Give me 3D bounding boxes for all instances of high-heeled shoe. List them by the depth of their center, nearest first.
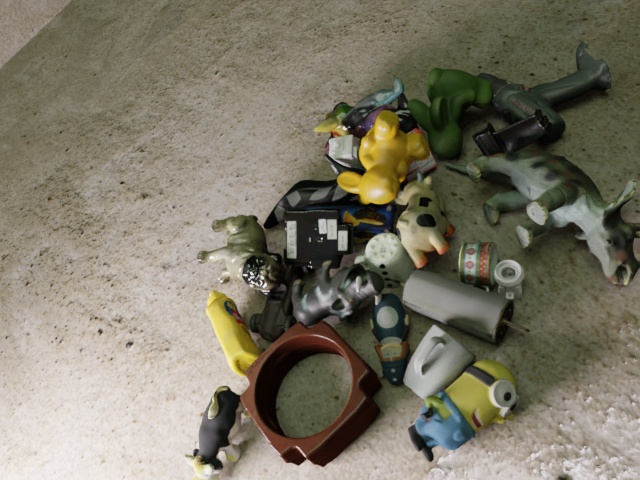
[{"bbox_3d":[0.000,-0.072,1.152,0.248,0.145,0.086,-44,6,24],"label":"high-heeled shoe"}]

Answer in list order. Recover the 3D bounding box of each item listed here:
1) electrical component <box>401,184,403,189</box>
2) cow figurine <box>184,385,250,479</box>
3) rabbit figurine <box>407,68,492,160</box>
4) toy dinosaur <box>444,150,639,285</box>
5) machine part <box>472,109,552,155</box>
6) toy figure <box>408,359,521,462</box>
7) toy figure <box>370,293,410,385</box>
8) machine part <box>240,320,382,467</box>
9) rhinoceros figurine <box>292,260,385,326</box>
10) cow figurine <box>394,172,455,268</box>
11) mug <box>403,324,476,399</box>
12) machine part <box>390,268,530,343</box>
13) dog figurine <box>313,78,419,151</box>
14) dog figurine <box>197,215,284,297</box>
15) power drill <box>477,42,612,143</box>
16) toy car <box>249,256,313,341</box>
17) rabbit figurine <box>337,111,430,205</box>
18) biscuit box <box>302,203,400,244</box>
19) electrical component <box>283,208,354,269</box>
[{"bbox_3d":[0.152,-0.125,1.100,0.021,0.063,0.094,-21,53,10],"label":"electrical component"},{"bbox_3d":[-0.176,0.337,0.911,0.068,0.098,0.167,9,62,22],"label":"cow figurine"},{"bbox_3d":[0.262,-0.253,1.087,0.121,0.159,0.170,-1,78,47],"label":"rabbit figurine"},{"bbox_3d":[0.395,-0.092,0.942,0.192,0.131,0.405,-19,40,-9],"label":"toy dinosaur"},{"bbox_3d":[0.367,-0.198,1.023,0.139,0.084,0.039,-21,15,38],"label":"machine part"},{"bbox_3d":[0.213,0.250,0.806,0.180,0.082,0.089,-34,53,2],"label":"toy figure"},{"bbox_3d":[0.120,0.169,0.919,0.064,0.057,0.154,-28,49,34],"label":"toy figure"},{"bbox_3d":[-0.014,0.255,0.902,0.201,0.087,0.201,-43,51,-6],"label":"machine part"},{"bbox_3d":[0.027,0.098,0.965,0.190,0.073,0.112,-27,39,29],"label":"rhinoceros figurine"},{"bbox_3d":[0.185,-0.045,0.983,0.085,0.127,0.195,-32,8,29],"label":"cow figurine"},{"bbox_3d":[0.180,0.197,0.846,0.081,0.109,0.107,35,90,32],"label":"mug"},{"bbox_3d":[0.228,0.107,0.899,0.244,0.079,0.079,19,67,34],"label":"machine part"},{"bbox_3d":[0.101,-0.246,1.183,0.219,0.108,0.192,-21,54,15],"label":"dog figurine"},{"bbox_3d":[-0.124,0.021,1.069,0.191,0.121,0.172,6,67,39],"label":"dog figurine"},{"bbox_3d":[0.452,-0.311,1.083,0.207,0.085,0.232,-25,52,2],"label":"power drill"},{"bbox_3d":[-0.074,0.101,1.057,0.089,0.053,0.202,1,59,28],"label":"toy car"},{"bbox_3d":[0.108,-0.131,0.995,0.162,0.121,0.173,-31,34,35],"label":"rabbit figurine"},{"bbox_3d":[0.057,-0.030,1.080,0.203,0.059,0.063,-2,58,24],"label":"biscuit box"},{"bbox_3d":[-0.002,-0.003,1.021,0.134,0.058,0.114,2,98,3],"label":"electrical component"}]
